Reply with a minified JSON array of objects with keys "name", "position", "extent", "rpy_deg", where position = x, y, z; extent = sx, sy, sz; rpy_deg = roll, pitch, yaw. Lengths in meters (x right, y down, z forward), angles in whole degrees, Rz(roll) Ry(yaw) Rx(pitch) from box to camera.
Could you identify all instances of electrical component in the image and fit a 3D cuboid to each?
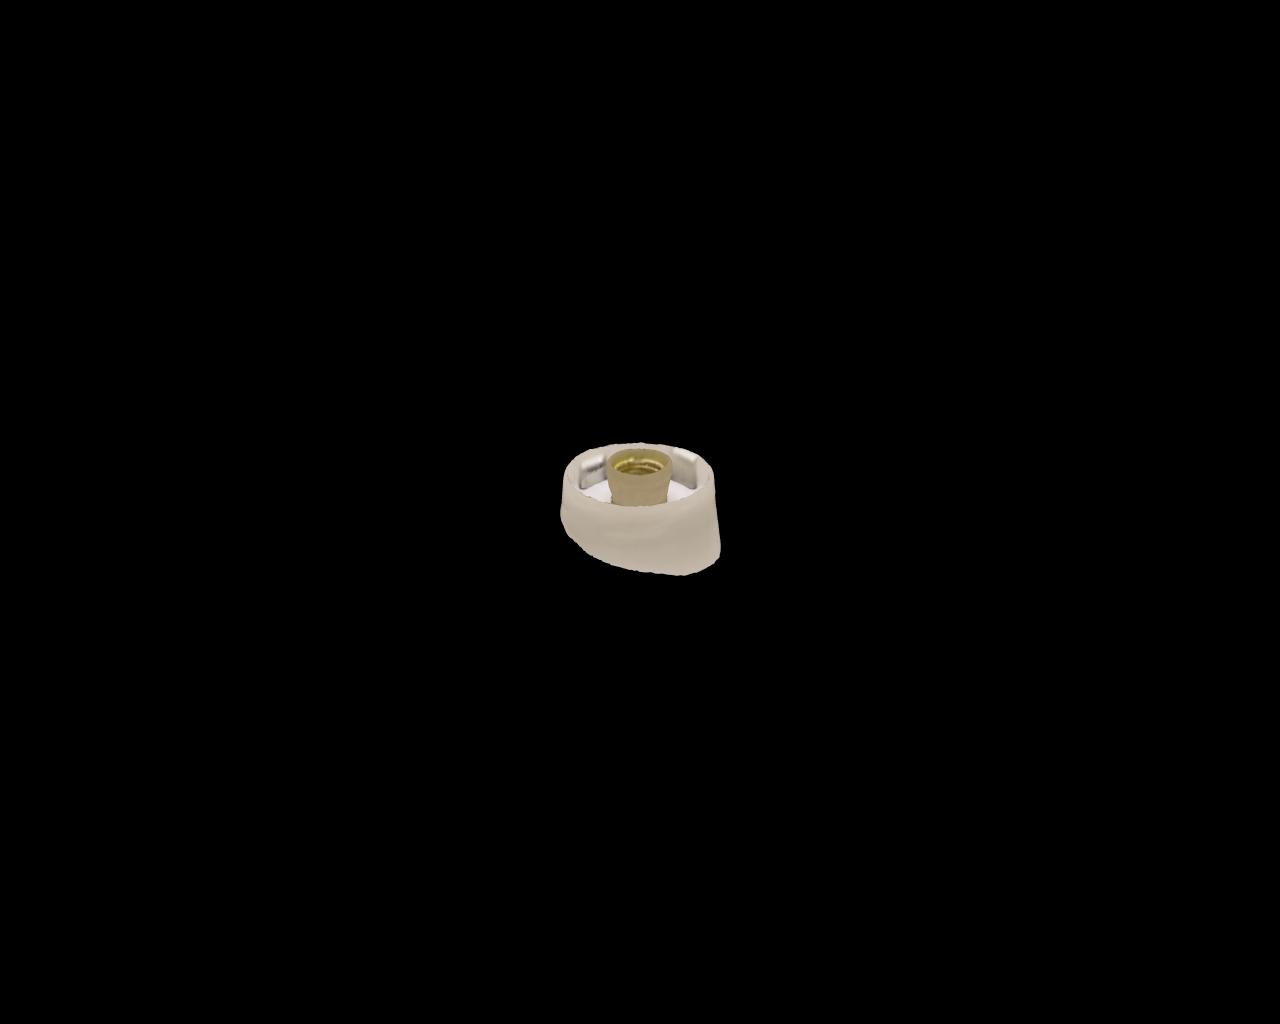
[{"name":"electrical component","position":[0.001,-0.003,0.650],"extent":[0.099,0.064,0.099],"rpy_deg":[0,27,0]}]
